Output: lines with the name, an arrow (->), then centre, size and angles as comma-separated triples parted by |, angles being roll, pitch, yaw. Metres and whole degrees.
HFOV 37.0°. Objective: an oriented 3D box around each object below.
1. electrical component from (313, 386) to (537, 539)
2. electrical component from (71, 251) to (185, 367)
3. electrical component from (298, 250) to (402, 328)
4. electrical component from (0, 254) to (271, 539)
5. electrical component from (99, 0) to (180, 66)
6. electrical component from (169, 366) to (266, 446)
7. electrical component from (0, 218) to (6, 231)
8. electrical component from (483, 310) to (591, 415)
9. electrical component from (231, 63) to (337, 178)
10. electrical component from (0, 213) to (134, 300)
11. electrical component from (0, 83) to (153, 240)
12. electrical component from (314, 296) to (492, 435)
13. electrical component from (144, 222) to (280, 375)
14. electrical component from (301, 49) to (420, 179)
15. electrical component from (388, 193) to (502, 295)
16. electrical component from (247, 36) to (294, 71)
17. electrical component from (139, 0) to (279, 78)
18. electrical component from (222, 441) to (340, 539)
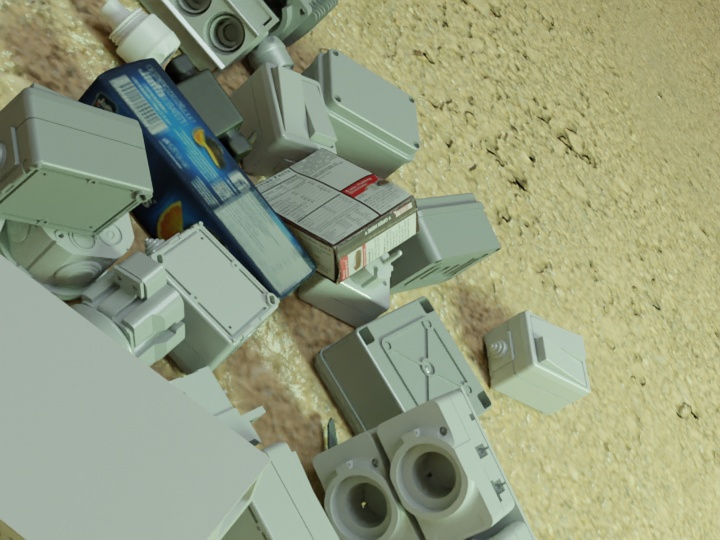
electrical component -> 0.055, 0.188, 0.721 | 0.060, 0.105, 0.186 | -6, 68, -65
electrical component -> -0.149, 0.035, 0.672 | 0.058, 0.078, 0.057 | 30, 49, 21
electrical component -> 0.000, 0.000, 0.857 | 0.066, 0.077, 0.047 | 29, 43, -30
electrical component -> -0.156, 0.092, 0.560 | 0.186, 0.060, 0.105 | 36, 57, 8
electrical component -> -0.176, -0.185, 0.842 | 0.062, 0.043, 0.043 | 44, 37, -10
electrical component -> -0.106, 0.099, 0.689 | 0.081, 0.042, 0.063 | -20, 73, -54
electrical component -> -0.241, -0.043, 0.643 | 0.050, 0.056, 0.089 | 33, 41, -26
electrical component -> 0.160, 0.081, 0.982 | 0.096, 0.061, 0.061 | 27, 44, -32
electrical component -> -0.064, -0.129, 0.905 | 0.062, 0.061, 0.096 | 14, 52, -41
electrical component -> -0.189, -0.026, 0.689 | 0.080, 0.051, 0.080 | 29, 43, -30
electrical component -> -0.179, -0.065, 0.626 | 0.096, 0.062, 0.061 | 13, 55, -48
electrical component -> 0.035, 0.088, 0.841 | 0.109, 0.056, 0.108 | -22, 79, -53
electrical component -> -0.116, 0.019, 0.732 | 0.096, 0.061, 0.062 | 45, 38, 0
electrical component -> -0.004, -0.140, 0.984 | 0.113, 0.057, 0.078 | 26, 44, -33
electrical component -> 0.060, -0.024, 0.943 | 0.113, 0.078, 0.057 | -11, 72, -51
electrical component -> -0.073, -0.175, 0.956 | 0.035, 0.035, 0.061 | -21, 80, -53
electrical component -> -0.135, -0.231, 0.906 | 0.121, 0.079, 0.063 | 49, 14, -6
electrical component -> -0.057, 0.164, 0.672 | 0.061, 0.062, 0.096 | -18, 75, -53
